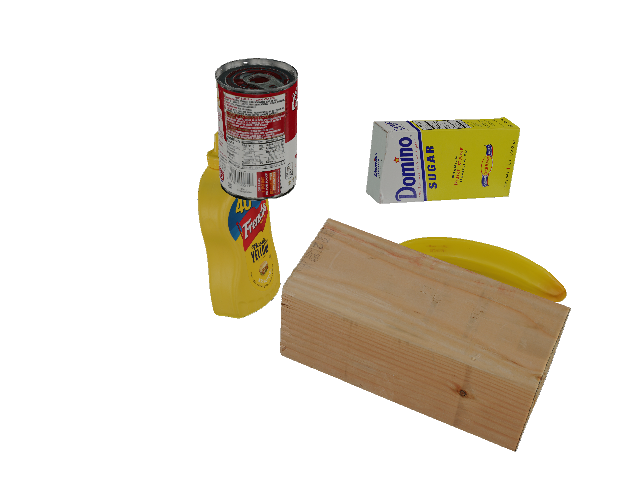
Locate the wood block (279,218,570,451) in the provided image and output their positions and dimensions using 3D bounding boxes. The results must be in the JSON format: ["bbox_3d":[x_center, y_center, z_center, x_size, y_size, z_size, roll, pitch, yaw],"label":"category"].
[{"bbox_3d":[0.079,0.073,0.851,0.206,0.091,0.090,21,50,15],"label":"wood block"}]

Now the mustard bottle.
[{"bbox_3d":[-0.088,-0.022,1.117,0.058,0.191,0.096,7,26,29],"label":"mustard bottle"}]

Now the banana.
[{"bbox_3d":[0.153,0.028,1.097,0.198,0.037,0.069,7,43,12],"label":"banana"}]

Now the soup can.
[{"bbox_3d":[-0.053,-0.092,0.893,0.068,0.102,0.068,1,31,-1],"label":"soup can"}]

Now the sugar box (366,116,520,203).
[{"bbox_3d":[0.146,-0.096,1.274,0.176,0.093,0.048,-6,27,-21],"label":"sugar box"}]
